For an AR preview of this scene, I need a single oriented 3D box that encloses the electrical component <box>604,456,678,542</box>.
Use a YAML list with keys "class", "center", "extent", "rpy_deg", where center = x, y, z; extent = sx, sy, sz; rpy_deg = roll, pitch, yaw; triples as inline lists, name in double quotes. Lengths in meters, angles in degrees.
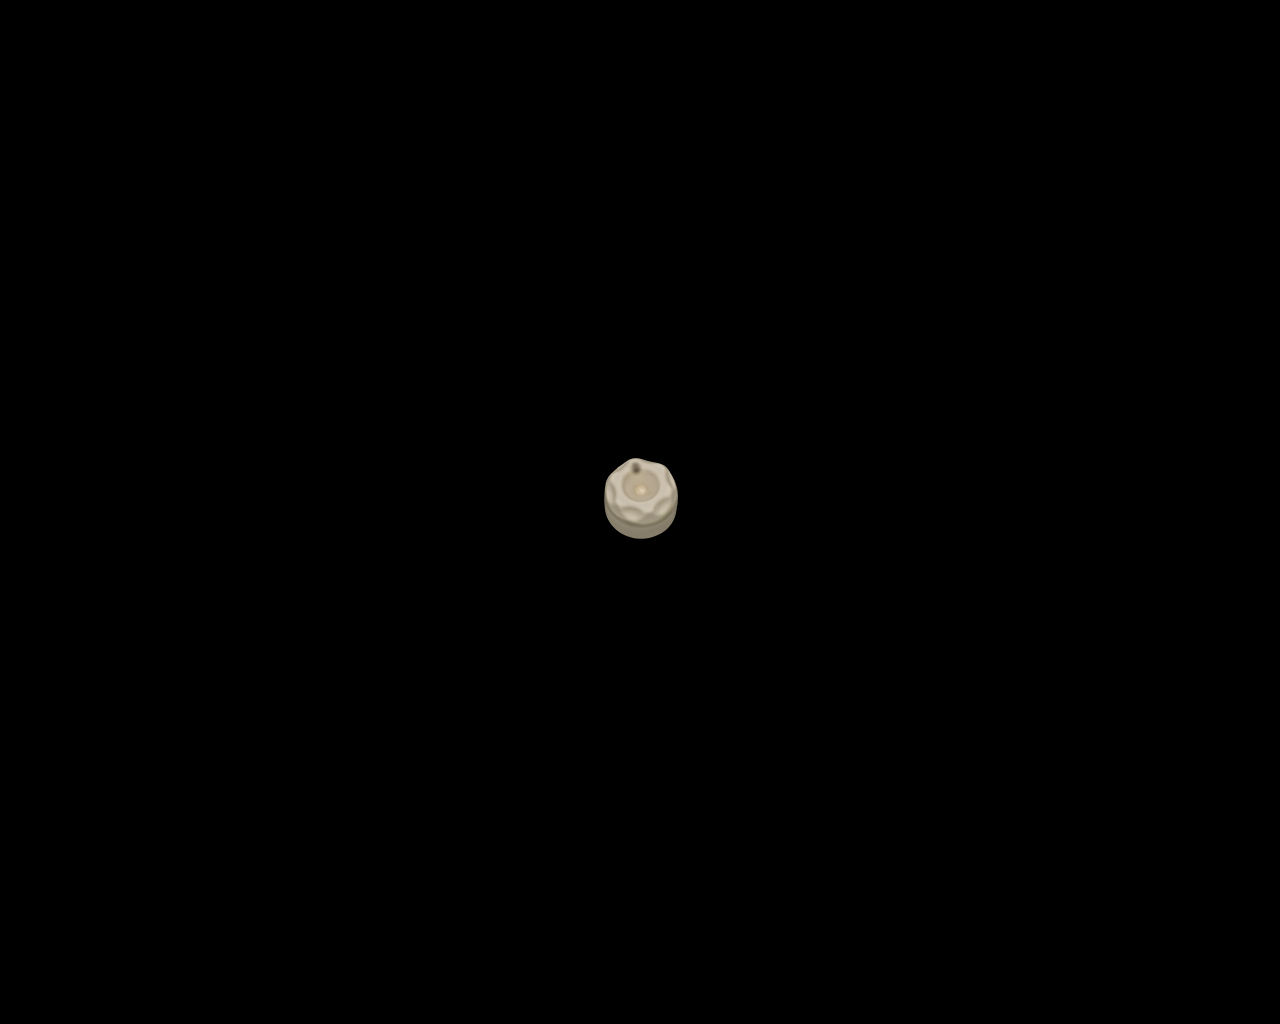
- class: "electrical component"
  center: [0.001, -0.003, 0.650]
  extent: [0.043, 0.043, 0.062]
  rpy_deg: [0, -27, 0]
